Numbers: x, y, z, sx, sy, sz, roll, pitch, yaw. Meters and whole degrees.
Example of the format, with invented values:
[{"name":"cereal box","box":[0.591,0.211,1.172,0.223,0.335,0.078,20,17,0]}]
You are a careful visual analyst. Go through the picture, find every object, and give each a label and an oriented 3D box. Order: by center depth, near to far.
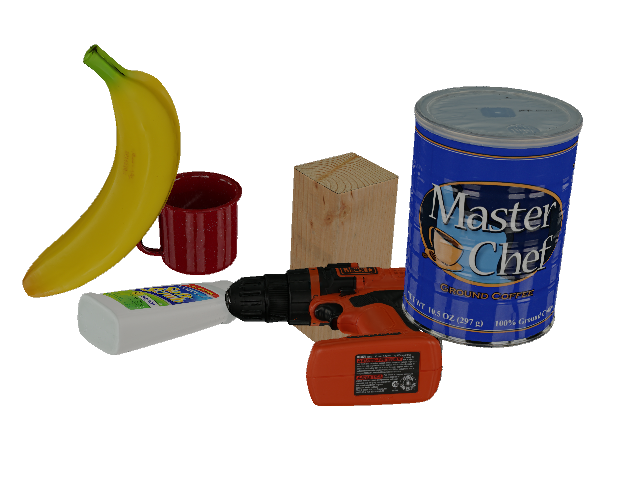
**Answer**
[{"name":"banana","box":[-0.127,-0.031,0.642,0.069,0.198,0.037,19,38,-10]},{"name":"coffee can","box":[0.107,-0.017,0.685,0.103,0.140,0.103,1,25,-1]},{"name":"power drill","box":[0.016,0.070,0.886,0.184,0.057,0.188,-4,21,-6]},{"name":"mug","box":[-0.139,-0.014,1.119,0.117,0.081,0.093,-12,32,-23]},{"name":"wood block","box":[0.024,0.014,1.259,0.090,0.206,0.090,-16,32,-32]},{"name":"bleach bottle","box":[-0.202,0.094,1.477,0.250,0.068,0.103,-11,26,-43]}]
